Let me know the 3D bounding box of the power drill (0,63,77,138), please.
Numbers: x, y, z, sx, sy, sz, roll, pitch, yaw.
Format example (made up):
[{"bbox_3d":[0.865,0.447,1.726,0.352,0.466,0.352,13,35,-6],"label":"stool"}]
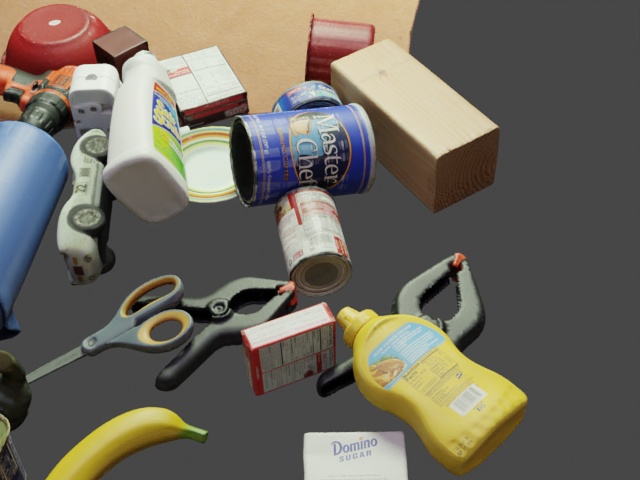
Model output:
[{"bbox_3d":[-0.387,-0.176,1.286,0.187,0.057,0.184,15,28,-1],"label":"power drill"}]

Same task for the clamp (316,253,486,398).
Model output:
[{"bbox_3d":[0.115,0.102,1.051,0.165,0.036,0.209,22,55,20],"label":"clamp"}]

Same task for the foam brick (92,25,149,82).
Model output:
[{"bbox_3d":[-0.247,-0.221,1.349,0.051,0.078,0.053,-34,52,-26],"label":"foam brick"}]

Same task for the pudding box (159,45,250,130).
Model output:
[{"bbox_3d":[-0.150,-0.192,1.346,0.090,0.039,0.113,-18,50,-15],"label":"pudding box"}]

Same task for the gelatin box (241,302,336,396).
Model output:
[{"bbox_3d":[-0.028,0.105,1.029,0.089,0.073,0.030,-19,48,-15],"label":"gelatin box"}]

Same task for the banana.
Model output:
[{"bbox_3d":[-0.197,0.207,0.963,0.197,0.037,0.070,-34,54,-27],"label":"banana"}]

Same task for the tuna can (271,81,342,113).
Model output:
[{"bbox_3d":[-0.013,-0.143,1.259,0.086,0.086,0.034,-14,48,-11],"label":"tuna can"}]

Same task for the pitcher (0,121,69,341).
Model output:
[{"bbox_3d":[-0.361,-0.022,1.121,0.145,0.149,0.242,3,43,9],"label":"pitcher"}]

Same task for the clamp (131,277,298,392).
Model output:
[{"bbox_3d":[-0.102,0.088,1.074,0.171,0.039,0.120,-14,53,-1],"label":"clamp"}]

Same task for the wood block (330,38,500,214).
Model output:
[{"bbox_3d":[0.107,-0.137,1.246,0.090,0.090,0.206,-26,51,-20],"label":"wood block"}]

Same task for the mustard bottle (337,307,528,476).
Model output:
[{"bbox_3d":[0.088,0.123,0.977,0.096,0.058,0.192,-38,59,-25],"label":"mustard bottle"}]

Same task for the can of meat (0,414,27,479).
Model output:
[{"bbox_3d":[-0.318,0.196,0.946,0.102,0.084,0.057,7,47,8],"label":"can of meat"}]

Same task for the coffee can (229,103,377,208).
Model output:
[{"bbox_3d":[-0.021,-0.094,1.186,0.140,0.103,0.103,-8,46,-18],"label":"coffee can"}]

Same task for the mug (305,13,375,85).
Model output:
[{"bbox_3d":[0.026,-0.237,1.356,0.081,0.093,0.117,6,10,1],"label":"mug"}]

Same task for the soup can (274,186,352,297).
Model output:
[{"bbox_3d":[-0.007,0.001,1.132,0.068,0.068,0.102,-9,47,-6],"label":"soup can"}]

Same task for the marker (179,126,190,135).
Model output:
[{"bbox_3d":[-0.214,-0.111,1.283,0.121,0.020,0.020,-19,48,-15],"label":"marker"}]

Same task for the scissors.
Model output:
[{"bbox_3d":[-0.207,0.110,1.047,0.201,0.016,0.096,-40,51,-16],"label":"scissors"}]

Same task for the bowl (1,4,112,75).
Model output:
[{"bbox_3d":[-0.346,-0.264,1.411,0.162,0.055,0.162,-1,46,1],"label":"bowl"}]

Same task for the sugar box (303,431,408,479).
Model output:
[{"bbox_3d":[0.032,0.247,0.910,0.093,0.048,0.176,-1,42,1],"label":"sugar box"}]

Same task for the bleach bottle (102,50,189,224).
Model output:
[{"bbox_3d":[-0.201,-0.138,1.221,0.068,0.102,0.251,-25,45,14],"label":"bleach bottle"}]
